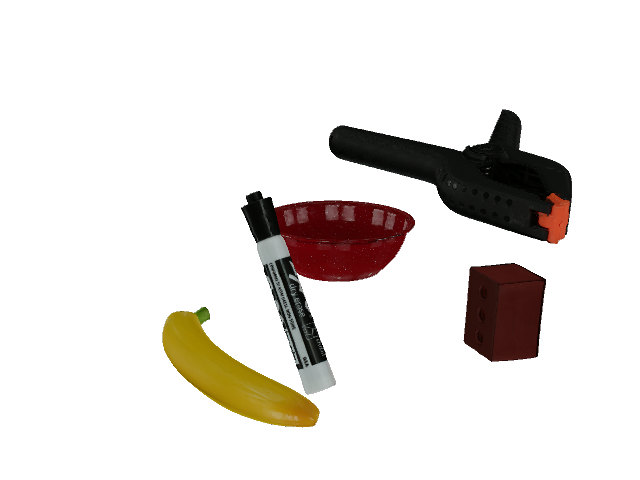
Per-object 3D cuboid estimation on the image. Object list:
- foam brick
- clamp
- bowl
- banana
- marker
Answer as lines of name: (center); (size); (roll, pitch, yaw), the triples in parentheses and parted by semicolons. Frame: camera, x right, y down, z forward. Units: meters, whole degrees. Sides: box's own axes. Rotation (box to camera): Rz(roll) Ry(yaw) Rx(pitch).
foam brick: (0.168, 0.066, 0.982); (0.051, 0.078, 0.053); (-6, 18, -23)
clamp: (0.106, -0.051, 0.769); (0.164, 0.036, 0.210); (-6, 25, -14)
bowl: (0.018, 0.003, 1.110); (0.162, 0.055, 0.162); (0, 16, 0)
banana: (-0.079, 0.099, 0.865); (0.069, 0.037, 0.198); (-16, 32, -28)
marker: (-0.019, 0.029, 0.620); (0.020, 0.121, 0.020); (-19, -3, -1)
